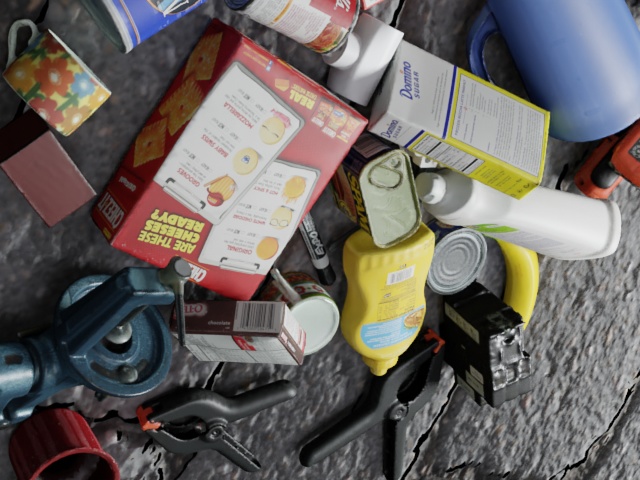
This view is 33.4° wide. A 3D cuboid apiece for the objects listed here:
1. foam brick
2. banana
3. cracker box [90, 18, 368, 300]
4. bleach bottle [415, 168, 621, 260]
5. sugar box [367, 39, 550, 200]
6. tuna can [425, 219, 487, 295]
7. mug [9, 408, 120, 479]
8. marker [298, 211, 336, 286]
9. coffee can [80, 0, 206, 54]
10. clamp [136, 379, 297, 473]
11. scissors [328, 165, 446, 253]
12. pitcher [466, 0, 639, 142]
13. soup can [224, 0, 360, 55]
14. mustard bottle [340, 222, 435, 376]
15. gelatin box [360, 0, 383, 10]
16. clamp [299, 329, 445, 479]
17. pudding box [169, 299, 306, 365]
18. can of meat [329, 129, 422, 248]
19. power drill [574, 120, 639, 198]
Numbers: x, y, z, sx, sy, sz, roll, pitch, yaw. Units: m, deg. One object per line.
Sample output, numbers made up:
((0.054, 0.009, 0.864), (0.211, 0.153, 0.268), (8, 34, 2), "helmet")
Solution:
((-0.234, -0.060, 0.896), (0.051, 0.053, 0.078), (-37, 130, -9), "foam brick")
((0.225, 0.058, 1.264), (0.069, 0.037, 0.198), (-9, 121, -2), "banana")
((-0.083, -0.068, 0.975), (0.164, 0.072, 0.214), (28, 101, -39), "cracker box")
((0.204, -0.032, 1.134), (0.250, 0.103, 0.068), (13, 76, -38), "bleach bottle")
((0.137, -0.115, 1.036), (0.176, 0.093, 0.048), (22, 148, -14), "sugar box")
((0.143, 0.017, 1.187), (0.086, 0.034, 0.086), (-15, 123, -25), "tuna can")
((-0.258, 0.224, 1.026), (0.117, 0.082, 0.093), (-49, 130, 1), "mug")
((-0.007, 0.001, 1.095), (0.020, 0.020, 0.121), (-32, 128, -13), "marker")
((-0.123, -0.227, 0.837), (0.140, 0.103, 0.102), (-35, 129, -11), "coffee can")
((-0.106, 0.186, 1.126), (0.171, 0.039, 0.120), (19, 104, -38), "clamp")
((0.093, -0.059, 1.125), (0.201, 0.016, 0.096), (-20, 124, -22), "scissors")
((0.226, -0.218, 1.053), (0.149, 0.145, 0.242), (-54, 129, -20), "pitcher")
((-0.025, -0.212, 0.929), (0.102, 0.069, 0.068), (20, 105, -37), "soup can")
((0.069, 0.071, 1.149), (0.096, 0.058, 0.192), (-18, 130, -25), "mustard bottle")
((0.052, -0.265, 0.972), (0.073, 0.030, 0.089), (-32, 128, -15), "gelatin box")
((0.074, 0.195, 1.243), (0.164, 0.036, 0.210), (13, 111, -40), "clamp")
((-0.078, 0.090, 1.032), (0.090, 0.114, 0.039), (60, 35, -63), "pudding box")
((0.049, -0.056, 1.054), (0.057, 0.084, 0.102), (-28, 128, -16), "can of meat")
((0.359, -0.120, 1.158), (0.057, 0.187, 0.184), (37, 95, 2), "power drill")
